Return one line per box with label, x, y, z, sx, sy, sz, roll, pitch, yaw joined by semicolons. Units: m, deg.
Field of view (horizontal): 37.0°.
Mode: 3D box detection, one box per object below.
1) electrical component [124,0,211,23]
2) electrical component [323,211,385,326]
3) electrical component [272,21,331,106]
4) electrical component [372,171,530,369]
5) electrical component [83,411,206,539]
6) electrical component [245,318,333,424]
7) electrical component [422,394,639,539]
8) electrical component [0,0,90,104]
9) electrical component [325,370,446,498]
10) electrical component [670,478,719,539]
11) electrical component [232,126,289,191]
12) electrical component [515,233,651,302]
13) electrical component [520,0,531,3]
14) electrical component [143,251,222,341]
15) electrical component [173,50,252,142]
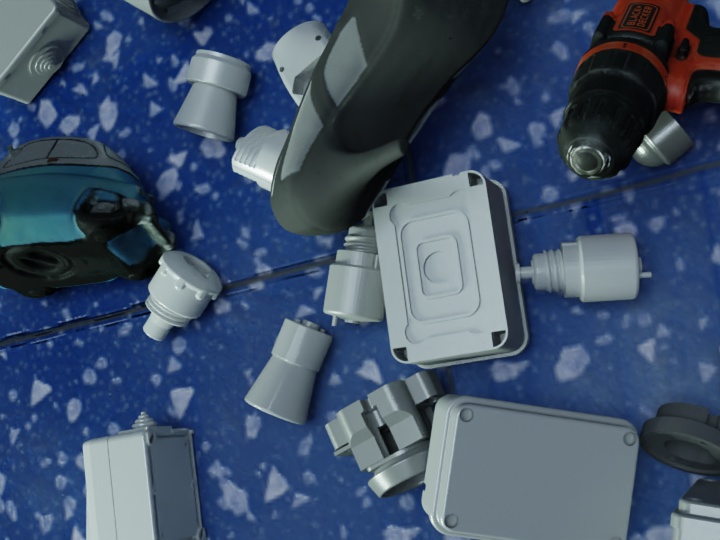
electrical component;-0.136;-0.228;0.767;0.064;0.099;0.099;38;98;16
electrical component;0.000;0.000;0.710;0.040;0.040;0.078;7;86;23
electrical component;-0.009;-0.137;0.729;0.079;0.043;0.077;-38;71;14
electrical component;0.058;0.001;0.676;0.078;0.057;0.113;-11;79;22
electrical component;-0.153;0.147;0.743;0.061;0.062;0.096;-12;79;21
electrical component;-0.045;0.065;0.721;0.044;0.044;0.065;21;87;24
electrical component;0.097;0.117;0.621;0.113;0.057;0.078;9;86;-5
electrical component;-0.272;-0.191;0.842;0.099;0.048;0.099;-47;69;11
electrical component;0.024;0.107;0.678;0.078;0.058;0.057;-31;70;17
electrical component;0.222;0.149;0.561;0.109;0.109;0.056;5;88;23
electrical component;-0.051;-0.073;0.738;0.081;0.043;0.043;26;94;23
electrical component;0.133;-0.001;0.646;0.078;0.040;0.040;-4;82;6
electrical component;0.116;-0.248;0.684;0.109;0.056;0.108;-34;72;16
electrical component;-0.131;0.021;0.760;0.048;0.048;0.062;40;105;22
electrical component;-0.104;-0.124;0.766;0.045;0.045;0.055;15;89;24
